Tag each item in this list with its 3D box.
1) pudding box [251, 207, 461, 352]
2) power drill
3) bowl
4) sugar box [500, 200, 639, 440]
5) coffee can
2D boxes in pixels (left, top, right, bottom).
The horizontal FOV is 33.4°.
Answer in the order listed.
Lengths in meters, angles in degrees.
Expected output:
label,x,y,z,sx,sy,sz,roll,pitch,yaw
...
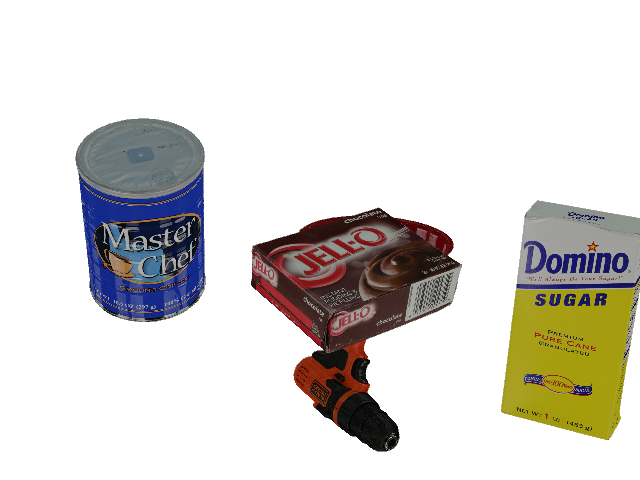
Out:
label,x,y,z,sx,sy,sz,roll,pitch,yaw
pudding box,0.023,0.024,0.717,0.113,0.039,0.090,-16,37,-34
power drill,0.053,0.132,1.250,0.057,0.188,0.185,13,13,-41
bowl,0.055,0.023,1.102,0.162,0.055,0.162,2,18,-1
sugar box,0.201,0.063,0.850,0.093,0.176,0.048,11,23,23
coffee can,-0.148,-0.017,0.900,0.103,0.140,0.103,2,40,-2
